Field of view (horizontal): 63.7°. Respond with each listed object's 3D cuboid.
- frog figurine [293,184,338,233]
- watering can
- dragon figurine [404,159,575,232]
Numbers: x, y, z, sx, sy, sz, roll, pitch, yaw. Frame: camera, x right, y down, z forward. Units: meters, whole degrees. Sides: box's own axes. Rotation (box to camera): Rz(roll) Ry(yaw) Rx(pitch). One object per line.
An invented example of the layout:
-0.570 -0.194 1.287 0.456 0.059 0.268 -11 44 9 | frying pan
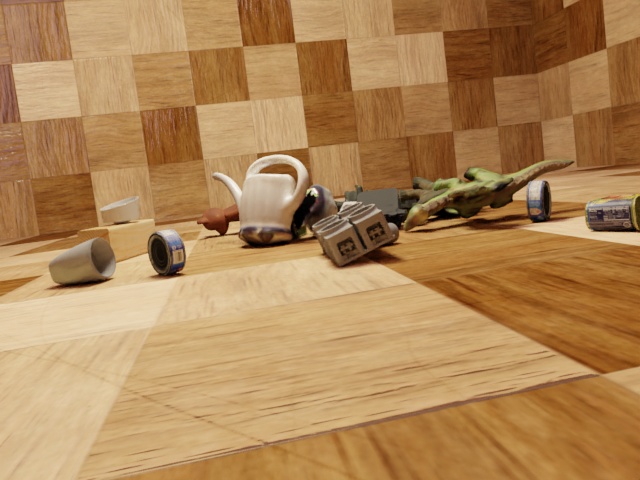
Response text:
0.004 -0.066 1.315 0.158 0.122 0.140 28 22 -51 | frog figurine
-0.162 -0.096 1.295 0.346 0.226 0.103 -3 -13 40 | watering can
0.377 -0.109 1.148 0.408 0.122 0.244 -21 4 15 | dragon figurine
